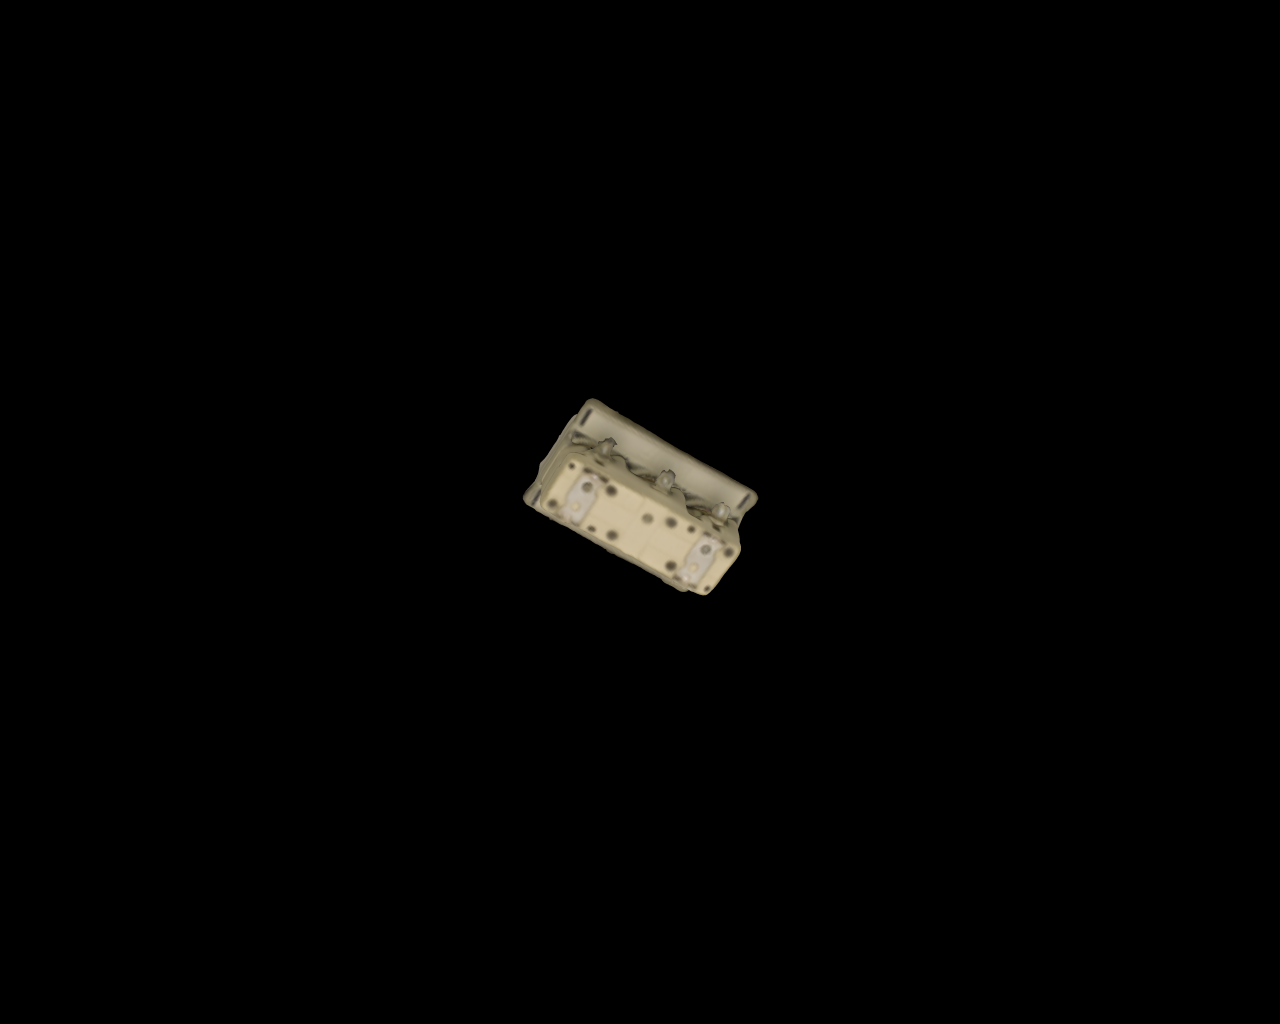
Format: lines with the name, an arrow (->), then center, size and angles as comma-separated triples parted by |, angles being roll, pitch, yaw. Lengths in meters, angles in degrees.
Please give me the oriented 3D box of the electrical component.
electrical component -> 0.001, -0.003, 0.650 | 0.121, 0.078, 0.063 | 30, 23, -14
